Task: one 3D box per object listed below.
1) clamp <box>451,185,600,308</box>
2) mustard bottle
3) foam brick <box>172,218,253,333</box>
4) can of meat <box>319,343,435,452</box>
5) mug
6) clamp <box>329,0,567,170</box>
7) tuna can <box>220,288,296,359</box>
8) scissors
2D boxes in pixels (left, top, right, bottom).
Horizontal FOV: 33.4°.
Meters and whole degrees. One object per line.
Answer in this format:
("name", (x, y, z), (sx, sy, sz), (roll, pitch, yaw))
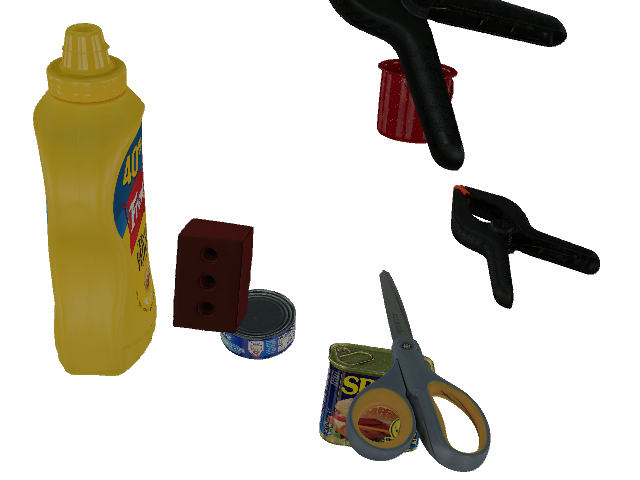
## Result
("clamp", (0.196, -0.003, 1.075), (0.120, 0.039, 0.171), (-9, 43, -21))
("mustard bottle", (-0.125, -0.026, 0.592), (0.058, 0.192, 0.096), (2, 31, 1))
("foam brick", (-0.085, 0.027, 0.853), (0.053, 0.078, 0.051), (6, 14, 6))
("can of meat", (0.052, 0.152, 1.025), (0.102, 0.084, 0.057), (9, 18, -1))
("mug", (0.118, -0.167, 1.267), (0.093, 0.081, 0.117), (22, 28, 36))
("clamp", (0.066, -0.159, 0.767), (0.210, 0.164, 0.036), (37, -28, -6))
("tuna can", (-0.070, 0.093, 1.194), (0.086, 0.034, 0.086), (1, 36, -1))
("scissors", (0.042, 0.081, 0.703), (0.096, 0.016, 0.202), (-7, 34, -20))
